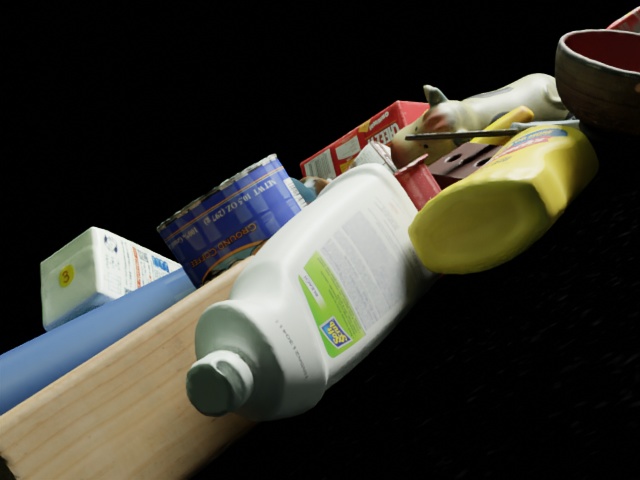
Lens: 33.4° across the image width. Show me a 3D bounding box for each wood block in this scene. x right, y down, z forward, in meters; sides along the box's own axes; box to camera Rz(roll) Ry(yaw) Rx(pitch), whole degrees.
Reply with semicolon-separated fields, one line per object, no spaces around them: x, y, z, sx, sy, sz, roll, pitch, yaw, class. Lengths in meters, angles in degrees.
-0.107;0.104;0.648;0.205;0.090;0.091;-34;2;-38;wood block

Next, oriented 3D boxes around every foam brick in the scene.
0.126;-0.042;0.837;0.053;0.051;0.078;-33;20;-17;foam brick

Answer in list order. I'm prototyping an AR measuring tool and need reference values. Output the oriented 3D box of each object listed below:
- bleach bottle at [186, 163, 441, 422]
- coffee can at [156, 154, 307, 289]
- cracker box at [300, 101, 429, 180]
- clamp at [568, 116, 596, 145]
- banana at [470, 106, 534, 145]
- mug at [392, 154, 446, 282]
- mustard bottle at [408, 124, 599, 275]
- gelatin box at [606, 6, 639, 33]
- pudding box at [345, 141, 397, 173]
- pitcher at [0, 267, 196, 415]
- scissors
-0.007;0.032;0.634;0.068;0.102;0.250;-33;1;30;bleach bottle
-0.037;0.024;0.771;0.103;0.140;0.103;-32;2;1;coffee can
0.112;-0.085;1.197;0.213;0.072;0.164;-1;-21;-43;cracker box
0.194;-0.069;0.971;0.210;0.036;0.164;-36;3;-7;clamp
0.102;-0.043;0.901;0.197;0.037;0.070;-36;-9;-18;banana
0.054;-0.001;0.798;0.117;0.081;0.093;-31;1;45;mug
0.139;-0.038;0.732;0.096;0.058;0.191;-26;5;35;mustard bottle
0.270;-0.142;0.796;0.073;0.089;0.030;-31;4;39;gelatin box
0.048;-0.029;1.059;0.039;0.090;0.114;17;-61;-43;pudding box
-0.170;0.118;0.862;0.243;0.145;0.149;-29;35;4;pitcher
0.175;-0.085;0.823;0.201;0.016;0.096;-5;3;-27;scissors
